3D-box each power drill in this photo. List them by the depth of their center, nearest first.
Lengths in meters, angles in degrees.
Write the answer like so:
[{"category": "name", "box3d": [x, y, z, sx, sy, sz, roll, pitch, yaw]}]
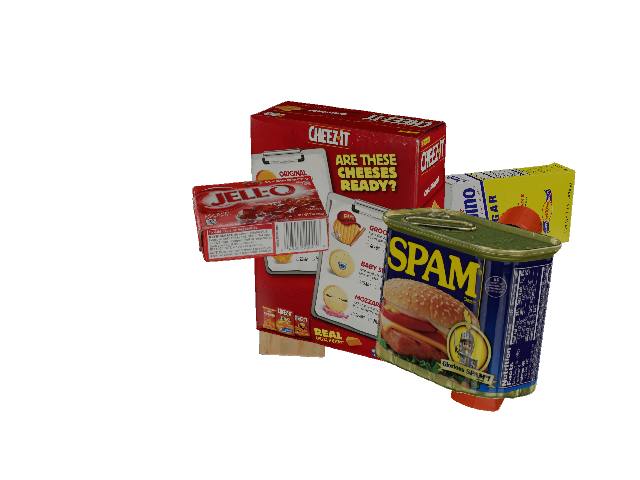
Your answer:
[{"category": "power drill", "box3d": [0.176, 0.075, 1.077, 0.057, 0.188, 0.184, 16, 28, 18]}]

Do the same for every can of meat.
[{"category": "can of meat", "box3d": [0.077, 0.033, 0.590, 0.057, 0.084, 0.102, -6, 17, -39]}]

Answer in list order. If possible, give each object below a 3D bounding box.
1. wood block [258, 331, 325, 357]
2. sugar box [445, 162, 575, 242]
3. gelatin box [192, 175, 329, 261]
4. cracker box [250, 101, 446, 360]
[{"category": "wood block", "box3d": [-0.033, 0.039, 1.398, 0.090, 0.206, 0.091, 3, 23, -2]}, {"category": "sugar box", "box3d": [0.215, -0.035, 1.256, 0.176, 0.093, 0.048, -9, 20, -26]}, {"category": "gelatin box", "box3d": [-0.043, -0.017, 0.752, 0.089, 0.030, 0.073, -5, 26, -8]}, {"category": "cracker box", "box3d": [0.025, -0.008, 0.960, 0.164, 0.214, 0.072, 11, 24, 26]}]
